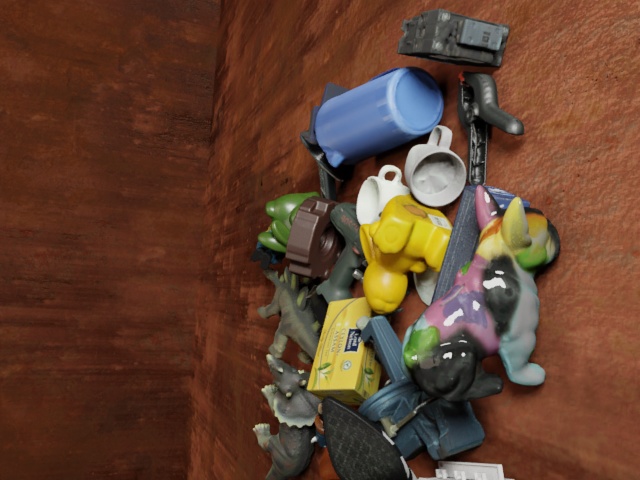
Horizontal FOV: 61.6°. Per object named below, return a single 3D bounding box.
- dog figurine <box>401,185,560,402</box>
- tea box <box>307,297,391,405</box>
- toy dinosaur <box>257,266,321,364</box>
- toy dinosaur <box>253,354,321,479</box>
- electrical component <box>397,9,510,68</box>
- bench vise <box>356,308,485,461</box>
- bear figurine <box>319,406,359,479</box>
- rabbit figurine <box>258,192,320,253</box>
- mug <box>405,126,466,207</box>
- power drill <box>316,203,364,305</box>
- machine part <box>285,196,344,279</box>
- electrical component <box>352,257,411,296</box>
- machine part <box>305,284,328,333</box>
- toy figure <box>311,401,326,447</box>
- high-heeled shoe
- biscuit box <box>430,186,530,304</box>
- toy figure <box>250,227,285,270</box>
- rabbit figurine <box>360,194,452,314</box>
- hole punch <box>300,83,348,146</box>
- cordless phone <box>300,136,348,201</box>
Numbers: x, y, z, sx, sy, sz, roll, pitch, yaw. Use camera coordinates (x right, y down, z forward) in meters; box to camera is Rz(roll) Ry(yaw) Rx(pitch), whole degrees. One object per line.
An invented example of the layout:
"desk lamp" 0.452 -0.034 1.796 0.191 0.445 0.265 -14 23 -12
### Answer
"dog figurine" 0.179 0.053 0.605 0.108 0.192 0.219 -134 37 -70
"tea box" 0.052 0.185 0.900 0.098 0.068 0.170 -15 44 35
"toy dinosaur" -0.041 0.177 1.208 0.472 0.105 0.198 51 128 49
"toy dinosaur" -0.064 0.433 1.191 0.192 0.131 0.404 -145 57 -66
"electrical component" 0.187 -0.274 0.737 0.134 0.115 0.058 -139 53 -64
"bench vise" 0.119 0.199 0.764 0.223 0.129 0.241 106 145 -50
"bear figurine" 0.065 0.322 0.921 0.120 0.132 0.196 -42 26 46
"rabbit figurine" -0.055 -0.020 1.246 0.121 0.159 0.170 -45 53 43
"mug" 0.164 -0.116 0.798 0.107 0.081 0.109 -103 17 -69
"power drill" 0.069 0.050 0.992 0.232 0.086 0.207 55 139 47
"machine part" -0.002 -0.003 1.089 0.056 0.179 0.179 16 102 25
"electrical component" 0.102 0.069 0.886 0.063 0.094 0.021 -56 -1 43
"machine part" 0.022 0.147 1.066 0.139 0.084 0.039 57 147 39
"toy figure" 0.024 0.347 1.053 0.058 0.064 0.154 -54 -16 -54
"high-heeled shoe" 0.083 0.313 0.756 0.248 0.086 0.145 60 -176 5
"biscuit box" 0.201 0.033 0.696 0.063 0.059 0.202 -130 50 -63
"toy figure" -0.100 0.002 1.343 0.089 0.082 0.180 -26 14 35
"rabbit figurine" 0.106 0.023 0.796 0.162 0.122 0.173 -115 38 -60
"hole punch" 0.042 -0.239 1.076 0.092 0.142 0.116 131 151 -49
"cordless phone" 0.013 -0.144 1.203 0.147 0.089 0.184 -120 22 -55
